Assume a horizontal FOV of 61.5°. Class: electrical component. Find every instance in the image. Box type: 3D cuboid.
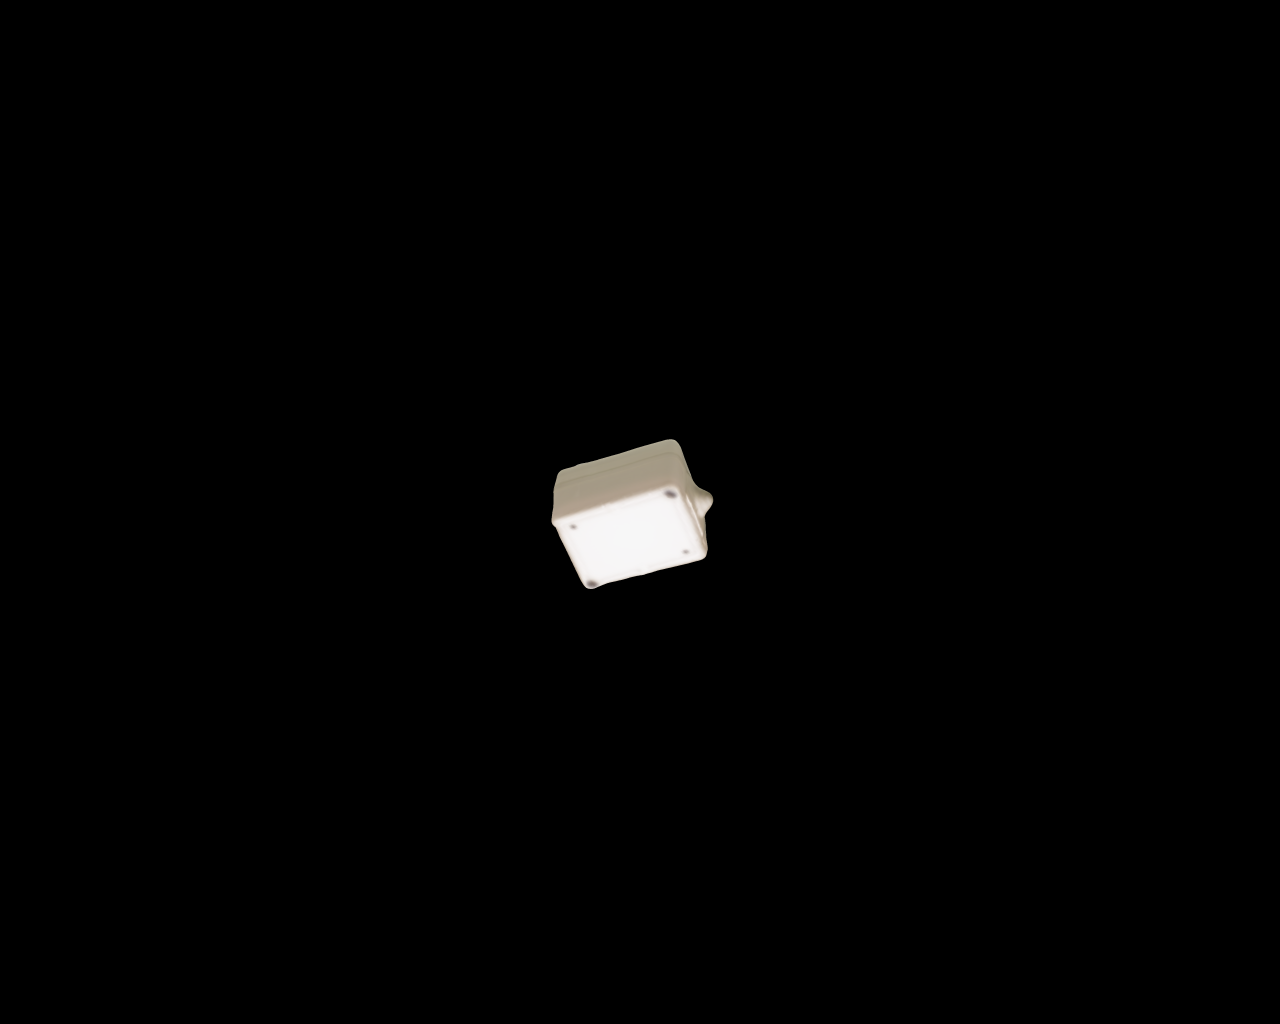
[{"bbox_3d":[0.001,-0.003,0.650,0.096,0.061,0.061,-15,36,11],"label":"electrical component"}]
